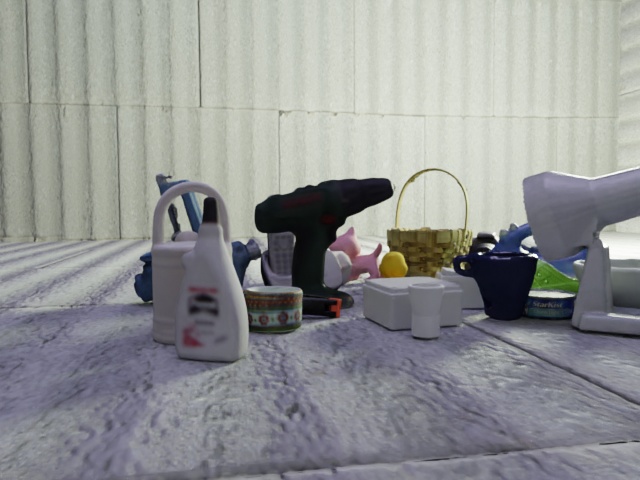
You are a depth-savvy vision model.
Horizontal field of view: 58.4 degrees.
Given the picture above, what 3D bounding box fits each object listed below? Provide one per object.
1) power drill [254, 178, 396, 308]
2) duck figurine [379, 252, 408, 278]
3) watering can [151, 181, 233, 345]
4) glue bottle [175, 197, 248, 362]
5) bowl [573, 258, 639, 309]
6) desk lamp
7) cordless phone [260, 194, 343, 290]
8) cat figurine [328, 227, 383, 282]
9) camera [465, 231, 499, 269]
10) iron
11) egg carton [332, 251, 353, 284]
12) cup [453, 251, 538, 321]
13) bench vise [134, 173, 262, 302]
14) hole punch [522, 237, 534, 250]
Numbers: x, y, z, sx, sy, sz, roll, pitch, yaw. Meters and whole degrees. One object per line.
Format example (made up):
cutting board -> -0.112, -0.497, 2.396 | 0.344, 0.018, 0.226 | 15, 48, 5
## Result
power drill -> 0.009, 0.003, 0.936 | 0.229, 0.208, 0.075 | 0, 4, 2
duck figurine -> 0.119, 0.063, 0.952 | 0.077, 0.086, 0.105 | 1, 4, 21
watering can -> -0.163, 0.024, 0.719 | 0.101, 0.194, 0.172 | -3, 4, -38
glue bottle -> -0.117, 0.041, 0.610 | 0.078, 0.173, 0.037 | 0, 4, 13
bowl -> 0.472, 0.071, 0.869 | 0.167, 0.075, 0.167 | 0, 3, 0
desk lamp -> 0.371, 0.009, 0.750 | 0.202, 0.213, 0.118 | 2, 4, 32
cordless phone -> -0.035, 0.009, 1.043 | 0.148, 0.185, 0.094 | -2, 4, -26
cat figurine -> 0.077, 0.031, 1.237 | 0.127, 0.118, 0.067 | 1, 4, 24
camera -> 0.375, 0.030, 1.359 | 0.142, 0.101, 0.137 | 1, 4, 20
iron -> 0.447, 0.021, 1.167 | 0.258, 0.141, 0.118 | 0, 3, 0
egg carton -> -0.013, 0.058, 1.191 | 0.149, 0.069, 0.107 | 2, 4, 29
cup -> 0.248, 0.066, 0.817 | 0.117, 0.095, 0.092 | 1, 4, 24
bench vise -> -0.214, -0.004, 0.991 | 0.208, 0.220, 0.121 | -2, 4, -30
hole punch -> 0.493, 0.038, 1.293 | 0.100, 0.091, 0.109 | 3, 5, 44
